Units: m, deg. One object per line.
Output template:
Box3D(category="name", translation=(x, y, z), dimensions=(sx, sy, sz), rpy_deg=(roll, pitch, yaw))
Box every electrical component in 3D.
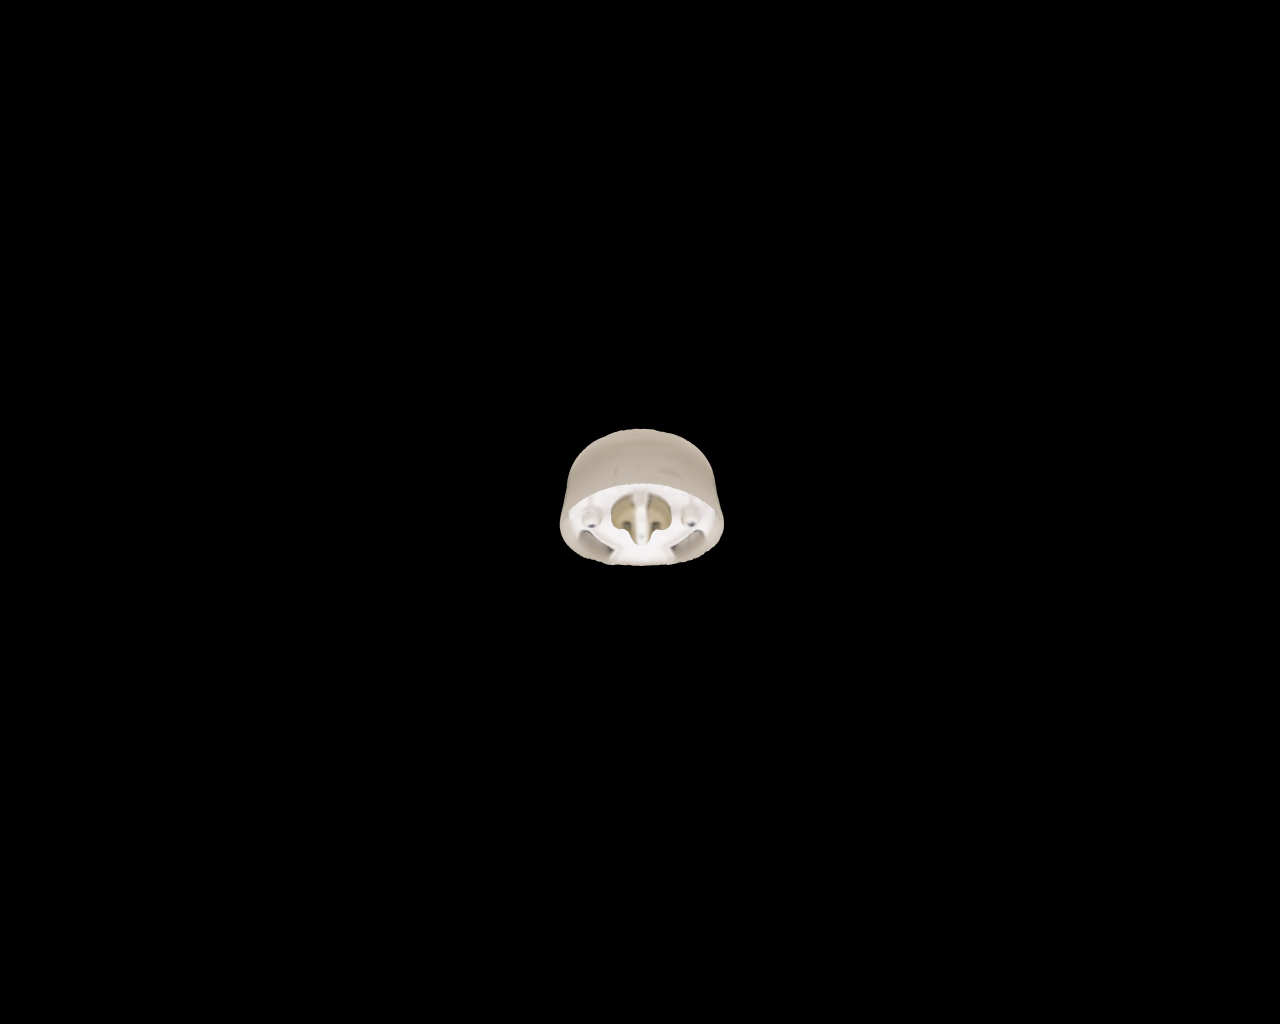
Box3D(category="electrical component", translation=(0.001, -0.003, 0.650), dimensions=(0.099, 0.064, 0.099), rpy_deg=(0, -44, 0))
